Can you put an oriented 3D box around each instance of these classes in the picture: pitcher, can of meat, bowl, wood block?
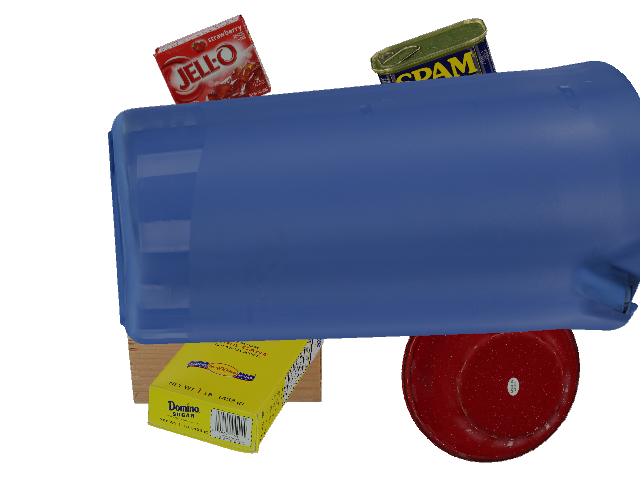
[{"bbox_3d":[0.023,-0.020,0.516,0.242,0.145,0.149,-4,-8,-11],"label":"pitcher"},{"bbox_3d":[0.105,-0.132,0.924,0.102,0.084,0.057,-18,26,9],"label":"can of meat"},{"bbox_3d":[0.153,0.117,0.906,0.162,0.162,0.055,0,5,-9],"label":"bowl"},{"bbox_3d":[-0.102,0.122,1.186,0.206,0.091,0.090,0,23,1],"label":"wood block"}]

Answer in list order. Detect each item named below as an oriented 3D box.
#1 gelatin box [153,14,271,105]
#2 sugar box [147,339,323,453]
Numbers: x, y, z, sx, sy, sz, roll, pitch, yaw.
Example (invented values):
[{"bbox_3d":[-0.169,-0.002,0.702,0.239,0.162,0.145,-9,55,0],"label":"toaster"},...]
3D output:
[{"bbox_3d":[-0.100,-0.157,0.987,0.089,0.073,0.030,-21,23,4],"label":"gelatin box"},{"bbox_3d":[-0.064,0.101,0.890,0.093,0.048,0.176,14,31,12],"label":"sugar box"}]
